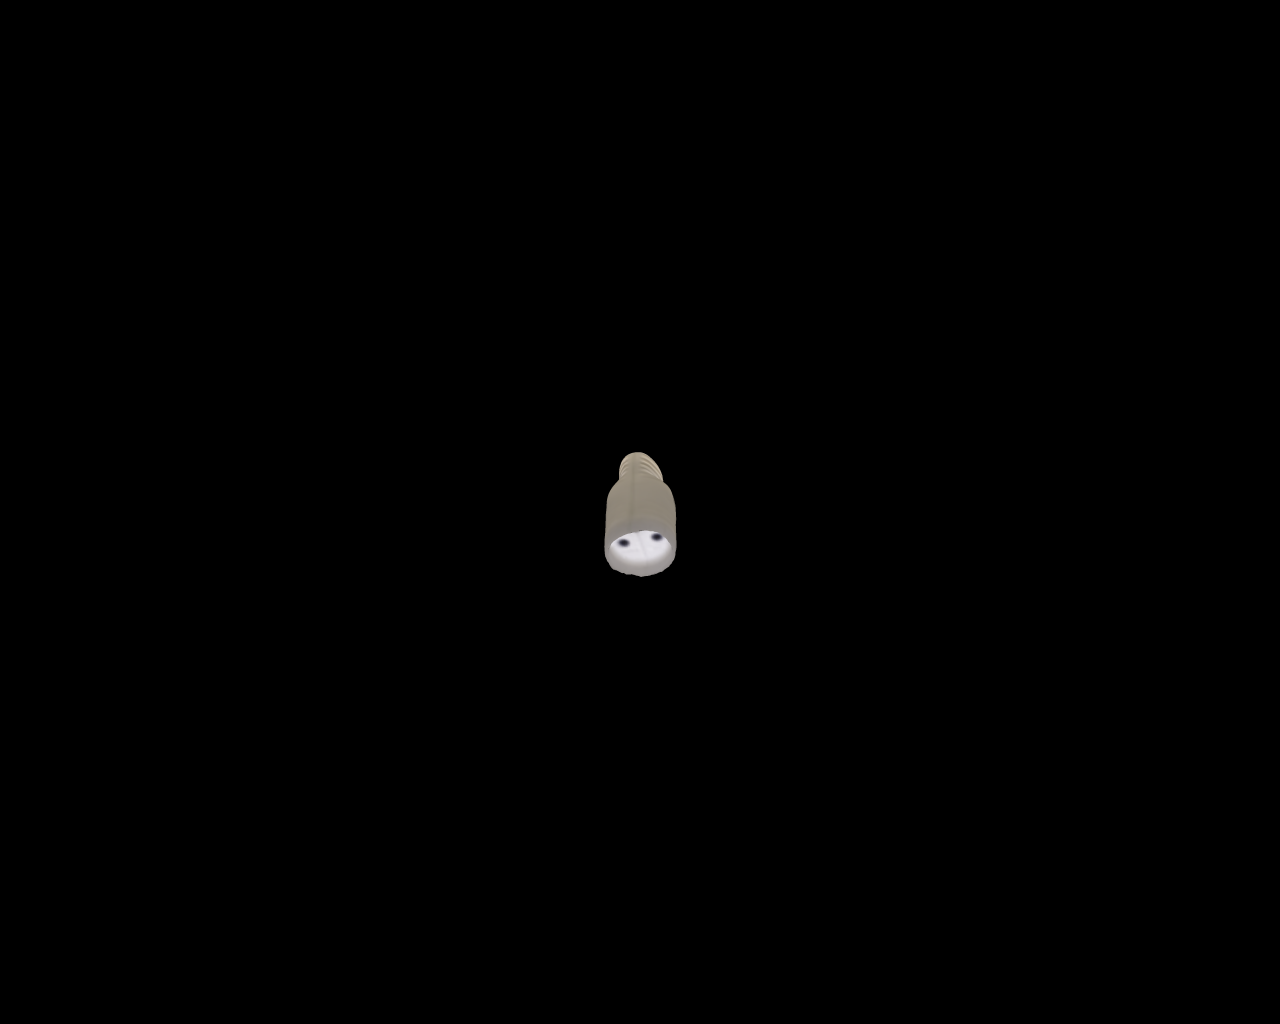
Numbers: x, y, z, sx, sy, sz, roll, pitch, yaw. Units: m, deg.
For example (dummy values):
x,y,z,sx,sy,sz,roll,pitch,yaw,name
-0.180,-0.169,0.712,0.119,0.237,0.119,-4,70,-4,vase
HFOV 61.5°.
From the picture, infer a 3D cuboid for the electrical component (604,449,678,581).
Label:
x,y,z,sx,sy,sz,roll,pitch,yaw,name
0.001,-0.003,0.650,0.043,0.043,0.081,0,44,0,electrical component
